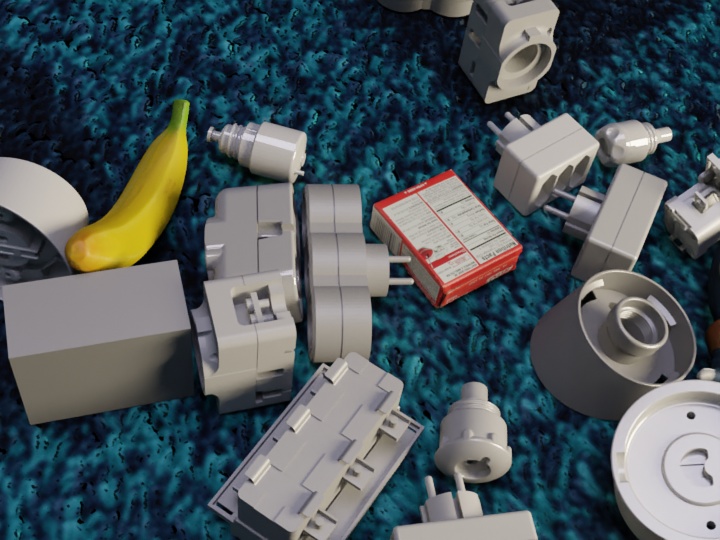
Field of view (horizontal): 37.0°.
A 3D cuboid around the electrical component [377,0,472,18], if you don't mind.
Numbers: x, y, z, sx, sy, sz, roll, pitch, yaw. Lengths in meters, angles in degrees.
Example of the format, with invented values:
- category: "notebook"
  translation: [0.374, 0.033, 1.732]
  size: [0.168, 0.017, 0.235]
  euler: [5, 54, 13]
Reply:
- category: "electrical component"
  translation: [0.083, -0.262, 0.926]
  size: [0.138, 0.073, 0.052]
  euler: [4, 54, -4]

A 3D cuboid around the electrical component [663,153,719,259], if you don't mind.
- category: "electrical component"
  translation: [0.260, -0.045, 0.797]
  size: [0.064, 0.081, 0.042]
  euler: [-34, 62, -2]

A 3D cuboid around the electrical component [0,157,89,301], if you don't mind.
- category: "electrical component"
  translation: [-0.228, -0.023, 0.705]
  size: [0.099, 0.099, 0.064]
  euler: [8, 48, -1]

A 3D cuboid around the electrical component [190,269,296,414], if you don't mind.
- category: "electrical component"
  translation: [-0.075, 0.047, 0.677]
  size: [0.056, 0.089, 0.050]
  euler: [-10, 56, -13]

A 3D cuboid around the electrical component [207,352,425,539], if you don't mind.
- category: "electrical component"
  translation: [-0.024, 0.113, 0.652]
  size: [0.079, 0.063, 0.121]
  euler: [31, 57, 15]

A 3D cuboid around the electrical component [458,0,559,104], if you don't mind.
- category: "electrical component"
  translation: [0.120, -0.183, 0.864]
  size: [0.050, 0.089, 0.055]
  euler: [-18, 59, -19]

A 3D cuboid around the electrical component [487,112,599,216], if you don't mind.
- category: "electrical component"
  translation: [0.130, -0.093, 0.828]
  size: [0.066, 0.047, 0.076]
  euler: [-29, 63, -24]

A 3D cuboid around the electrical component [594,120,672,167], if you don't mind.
- category: "electrical component"
  translation: [0.219, -0.103, 0.853]
  size: [0.061, 0.035, 0.035]
  euler: [-13, 57, -18]

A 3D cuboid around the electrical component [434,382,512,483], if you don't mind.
- category: "electrical component"
  translation: [0.072, 0.101, 0.685]
  size: [0.048, 0.048, 0.062]
  euler: [8, 48, -1]

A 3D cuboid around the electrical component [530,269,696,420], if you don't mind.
- category: "electrical component"
  translation: [0.175, 0.051, 0.736]
  size: [0.099, 0.064, 0.099]
  euler: [11, 54, -16]

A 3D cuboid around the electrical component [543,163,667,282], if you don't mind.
- category: "electrical component"
  translation: [0.174, -0.038, 0.794]
  size: [0.076, 0.047, 0.083]
  euler: [24, 55, 10]

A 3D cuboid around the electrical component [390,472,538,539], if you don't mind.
- category: "electrical component"
  translation: [0.057, 0.156, 0.641]
  size: [0.083, 0.047, 0.075]
  euler: [-5, 55, -10]

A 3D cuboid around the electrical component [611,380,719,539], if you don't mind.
- category: "electrical component"
  translation: [0.209, 0.129, 0.666]
  size: [0.108, 0.060, 0.108]
  euler: [-4, 59, 7]

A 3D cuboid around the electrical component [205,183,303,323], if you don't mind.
- category: "electrical component"
  translation: [-0.072, -0.010, 0.734]
  size: [0.059, 0.053, 0.095]
  euler: [-5, 53, 0]

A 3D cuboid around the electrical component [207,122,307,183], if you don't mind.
- category: "electrical component"
  translation: [-0.076, -0.092, 0.806]
  size: [0.078, 0.040, 0.040]
  euler: [16, 54, 5]

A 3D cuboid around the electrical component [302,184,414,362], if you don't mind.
- category: "electrical component"
  translation: [0.000, 0.000, 0.742]
  size: [0.074, 0.052, 0.138]
  euler: [0, 55, -7]
